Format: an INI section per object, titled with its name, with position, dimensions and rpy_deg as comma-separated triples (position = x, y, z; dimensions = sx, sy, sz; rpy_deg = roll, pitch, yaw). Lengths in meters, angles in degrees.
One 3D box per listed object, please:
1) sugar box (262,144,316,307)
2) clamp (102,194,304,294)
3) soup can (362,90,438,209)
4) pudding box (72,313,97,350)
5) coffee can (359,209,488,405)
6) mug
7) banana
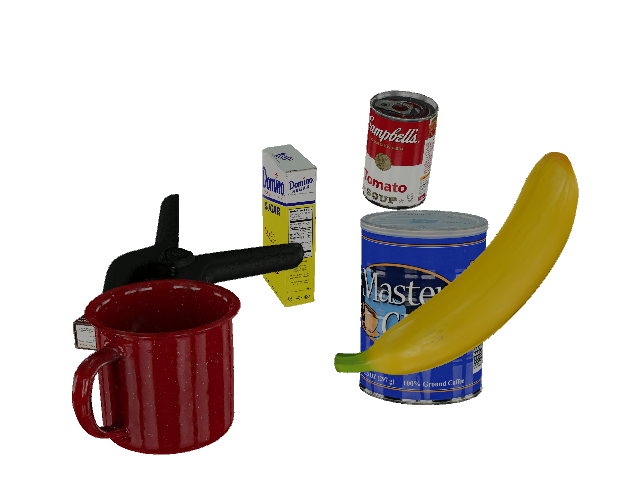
[sugar box]
position = -0.039, -0.018, 1.292
dimensions = 0.048, 0.176, 0.093
rpy_deg = -10, 25, -18
[clamp]
position = -0.139, 0.021, 1.000
dimensions = 0.165, 0.036, 0.209
rpy_deg = 25, 36, 29
[soup can]
position = 0.079, -0.091, 1.074
dimensions = 0.068, 0.102, 0.068
rpy_deg = 3, 32, -2
[pudding box]
position = -0.227, 0.104, 1.283
dimensions = 0.114, 0.039, 0.090
rpy_deg = 2, 15, 15
[coffee can]
position = 0.083, 0.051, 0.870
dimensions = 0.103, 0.140, 0.103
rpy_deg = 0, 10, 0
[mug]
position = -0.101, 0.080, 0.643
dimensions = 0.093, 0.081, 0.117
rpy_deg = 11, 21, 32
[banana]
position = 0.095, 0.015, 0.607
dimensions = 0.197, 0.037, 0.070
rpy_deg = -40, 44, -19
